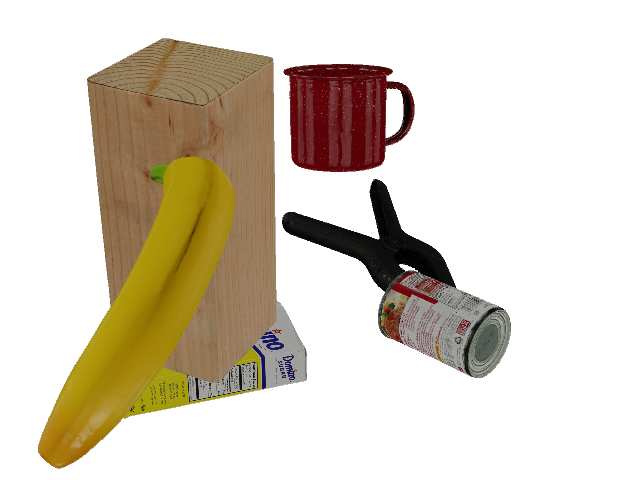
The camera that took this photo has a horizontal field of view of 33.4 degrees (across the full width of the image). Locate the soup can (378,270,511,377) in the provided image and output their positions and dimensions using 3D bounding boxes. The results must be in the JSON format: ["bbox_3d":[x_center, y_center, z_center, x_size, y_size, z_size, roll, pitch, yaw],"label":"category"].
[{"bbox_3d":[0.112,0.075,0.967,0.102,0.068,0.068,23,15,39],"label":"soup can"}]

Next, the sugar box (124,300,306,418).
[{"bbox_3d":[-0.109,0.107,0.999,0.176,0.048,0.093,-12,33,-15],"label":"sugar box"}]

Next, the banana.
[{"bbox_3d":[-0.078,0.019,0.514,0.037,0.197,0.070,35,-48,-19],"label":"banana"}]

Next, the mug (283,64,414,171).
[{"bbox_3d":[0.026,-0.107,0.918,0.117,0.081,0.093,-7,17,-21],"label":"mug"}]

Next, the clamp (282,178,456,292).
[{"bbox_3d":[0.067,0.012,1.210,0.164,0.036,0.210,-17,50,-36],"label":"clamp"}]

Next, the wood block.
[{"bbox_3d":[-0.089,-0.020,0.727,0.090,0.206,0.090,15,33,23],"label":"wood block"}]
